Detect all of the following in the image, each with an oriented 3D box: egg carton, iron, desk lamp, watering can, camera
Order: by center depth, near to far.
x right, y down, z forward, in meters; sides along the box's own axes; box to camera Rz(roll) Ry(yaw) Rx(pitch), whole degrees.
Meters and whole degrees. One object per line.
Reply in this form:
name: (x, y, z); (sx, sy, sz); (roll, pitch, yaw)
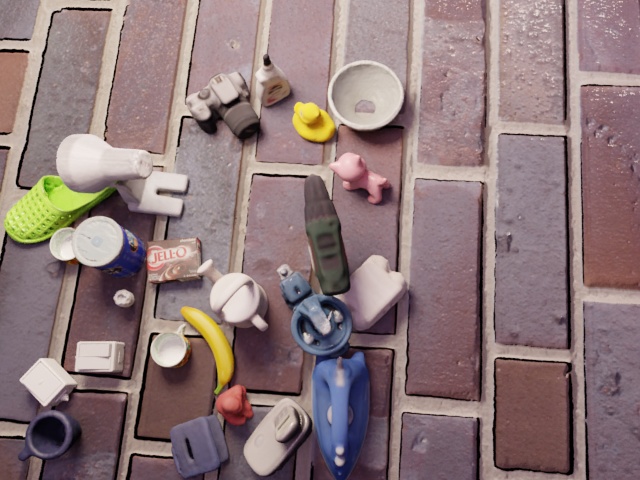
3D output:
iron: (0.040, 0.344, 1.098); (0.118, 0.141, 0.258); (-1, 77, 2)
watering can: (-0.172, 0.113, 1.133); (0.172, 0.194, 0.101); (22, 79, 7)
egg carton: (0.103, 0.110, 1.187); (0.107, 0.069, 0.150); (44, 82, 11)
desk lamp: (-0.404, -0.137, 1.190); (0.203, 0.213, 0.118); (6, 77, 4)
camera: (-0.207, -0.290, 1.276); (0.143, 0.101, 0.136); (-33, 78, -5)

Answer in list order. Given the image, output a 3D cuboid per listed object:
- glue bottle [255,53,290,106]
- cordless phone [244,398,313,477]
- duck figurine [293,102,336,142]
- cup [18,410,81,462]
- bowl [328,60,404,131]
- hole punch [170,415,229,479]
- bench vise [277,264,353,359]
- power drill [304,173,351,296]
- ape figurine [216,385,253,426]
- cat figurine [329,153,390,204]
glue bottle: (-0.109, -0.356, 1.251); (0.078, 0.173, 0.037); (-33, 77, -5)
cordless phone: (-0.084, 0.375, 1.073); (0.094, 0.185, 0.148); (36, 81, 10)
duck figurine: (-0.015, -0.269, 1.272); (0.104, 0.086, 0.077); (32, 80, 9)
cup: (-0.526, 0.392, 1.133); (0.118, 0.095, 0.091); (-40, 78, -7)
bowl: (0.101, -0.311, 1.283); (0.167, 0.075, 0.167); (0, 77, 2)
hole punch: (-0.242, 0.408, 1.120); (0.101, 0.091, 0.108); (-20, 77, -2)
bench vise: (-0.026, 0.141, 1.108); (0.207, 0.220, 0.121); (36, 81, 10)
power drill: (0.011, 0.004, 1.144); (0.075, 0.208, 0.229); (-13, 77, 0)
ape figurine: (-0.172, 0.327, 1.136); (0.076, 0.092, 0.078); (15, 78, 6)
cat figurine: (0.087, -0.142, 1.222); (0.127, 0.118, 0.067); (25, 79, 8)
